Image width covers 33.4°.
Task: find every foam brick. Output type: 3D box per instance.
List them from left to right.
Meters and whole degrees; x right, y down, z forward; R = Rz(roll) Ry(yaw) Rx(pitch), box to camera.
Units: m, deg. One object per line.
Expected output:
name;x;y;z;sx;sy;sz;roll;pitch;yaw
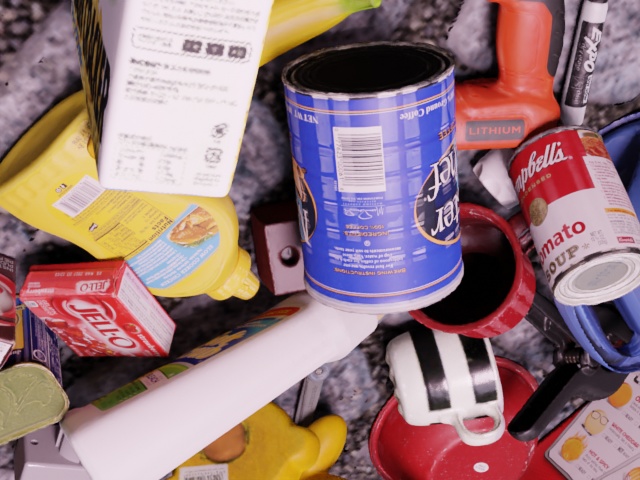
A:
foam brick;-0.005;0.001;0.749;0.078;0.051;0.053;-11;108;-11

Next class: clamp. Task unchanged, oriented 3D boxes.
clamp;0.204;0.103;0.864;0.171;0.039;0.120;10;88;-38

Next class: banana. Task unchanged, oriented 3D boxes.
banana;-0.059;-0.109;0.647;0.197;0.070;0.037;-33;106;-9

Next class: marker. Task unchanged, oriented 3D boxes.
marker;0.185;-0.137;0.742;0.020;0.020;0.121;-5;125;-14

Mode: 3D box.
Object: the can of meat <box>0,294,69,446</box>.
can of meat;-0.228;0.092;0.730;0.102;0.084;0.057;-23;127;-1

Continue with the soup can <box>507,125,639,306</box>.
soup can;0.171;-0.016;0.706;0.068;0.102;0.068;-9;148;-6

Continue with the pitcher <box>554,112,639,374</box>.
pitcher;0.274;0.032;0.819;0.149;0.145;0.242;-14;134;24

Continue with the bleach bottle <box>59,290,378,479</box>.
bleach bottle;-0.056;0.091;0.752;0.250;0.103;0.068;-30;97;-17

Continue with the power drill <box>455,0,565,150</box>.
power drill;0.103;-0.150;0.684;0.184;0.057;0.188;-2;125;-12

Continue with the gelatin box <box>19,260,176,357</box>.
gelatin box;-0.150;0.049;0.727;0.073;0.030;0.089;-2;147;19

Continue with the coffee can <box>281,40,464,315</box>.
coffee can;0.034;-0.040;0.653;0.102;0.103;0.140;-11;116;-10

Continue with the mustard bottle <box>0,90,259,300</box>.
mustard bottle;-0.112;-0.013;0.709;0.096;0.058;0.191;-38;126;21

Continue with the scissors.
scissors;0.016;0.092;0.849;0.096;0.016;0.202;-11;126;-10

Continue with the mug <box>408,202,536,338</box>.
mug;0.118;0.019;0.775;0.117;0.093;0.081;-44;156;8

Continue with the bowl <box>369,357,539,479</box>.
bowl;0.127;0.178;0.918;0.162;0.055;0.162;-9;125;-12

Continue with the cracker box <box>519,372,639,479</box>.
cracker box;0.272;0.220;0.923;0.214;0.164;0.072;-43;127;14

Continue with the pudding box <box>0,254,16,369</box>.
pudding box;-0.251;0.033;0.678;0.113;0.090;0.039;20;116;-27
